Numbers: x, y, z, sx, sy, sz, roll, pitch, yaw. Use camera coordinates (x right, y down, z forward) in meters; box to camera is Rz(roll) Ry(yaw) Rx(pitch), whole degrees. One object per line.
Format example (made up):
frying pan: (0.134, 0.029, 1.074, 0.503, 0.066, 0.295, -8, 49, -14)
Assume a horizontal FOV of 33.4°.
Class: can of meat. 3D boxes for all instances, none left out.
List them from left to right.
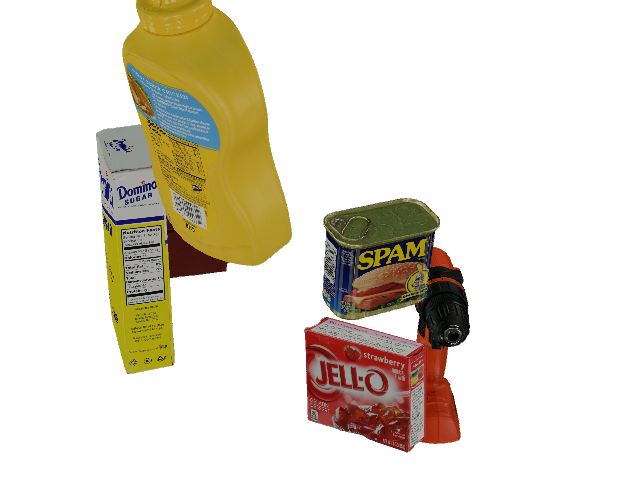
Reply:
can of meat: (0.052, 0.017, 0.961, 0.102, 0.084, 0.057, -12, 36, -22)

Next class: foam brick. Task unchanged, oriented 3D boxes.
foam brick: (-0.137, 0.003, 1.074, 0.078, 0.051, 0.053, -6, 21, -23)

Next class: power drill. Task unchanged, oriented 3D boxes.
power drill: (0.126, 0.120, 1.144, 0.057, 0.188, 0.184, 1, 23, 0)

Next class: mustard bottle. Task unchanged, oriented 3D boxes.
mustard bottle: (-0.071, -0.077, 0.627, 0.058, 0.191, 0.096, -38, 49, -27)

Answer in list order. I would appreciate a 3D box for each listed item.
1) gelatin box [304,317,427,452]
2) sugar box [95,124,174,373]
gelatin box: (0.031, 0.100, 0.751, 0.089, 0.073, 0.030, 12, 24, 34)
sugar box: (-0.147, 0.007, 0.846, 0.048, 0.176, 0.093, -10, 28, -15)
